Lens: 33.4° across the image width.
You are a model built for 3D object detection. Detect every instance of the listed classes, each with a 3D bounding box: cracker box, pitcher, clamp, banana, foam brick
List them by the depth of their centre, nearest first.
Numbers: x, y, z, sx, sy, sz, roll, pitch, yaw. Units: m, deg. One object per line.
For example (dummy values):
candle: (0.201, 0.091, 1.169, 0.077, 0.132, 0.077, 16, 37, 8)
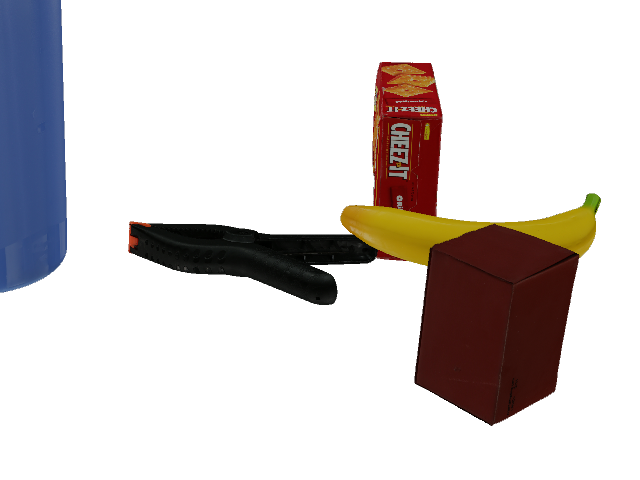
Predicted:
foam brick: (0.084, 0.039, 0.515, 0.052, 0.078, 0.051, -17, 32, -40)
pitcher: (-0.231, -0.088, 0.670, 0.149, 0.243, 0.145, -4, 27, -11)
banana: (0.115, -0.003, 0.767, 0.197, 0.037, 0.069, -1, 28, -8)
clamp: (-0.063, 0.013, 0.879, 0.210, 0.036, 0.164, 6, 12, 7)
cracker box: (0.094, -0.094, 1.195, 0.072, 0.164, 0.213, 2, 24, 3)
